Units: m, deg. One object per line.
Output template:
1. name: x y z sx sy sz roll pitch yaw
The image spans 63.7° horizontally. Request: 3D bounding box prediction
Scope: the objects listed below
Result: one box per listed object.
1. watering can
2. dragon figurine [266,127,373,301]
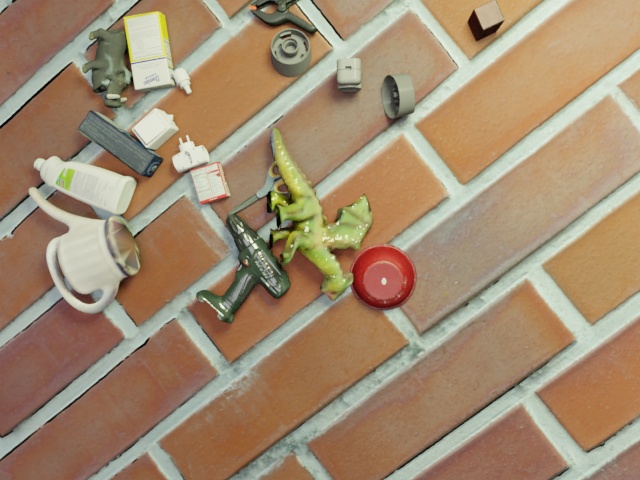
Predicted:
1. watering can: -0.574 0.004 1.259 0.224 0.104 0.347 -21 90 6
2. dragon figurine: 0.004 -0.061 1.207 0.243 0.122 0.411 -1 88 -14
